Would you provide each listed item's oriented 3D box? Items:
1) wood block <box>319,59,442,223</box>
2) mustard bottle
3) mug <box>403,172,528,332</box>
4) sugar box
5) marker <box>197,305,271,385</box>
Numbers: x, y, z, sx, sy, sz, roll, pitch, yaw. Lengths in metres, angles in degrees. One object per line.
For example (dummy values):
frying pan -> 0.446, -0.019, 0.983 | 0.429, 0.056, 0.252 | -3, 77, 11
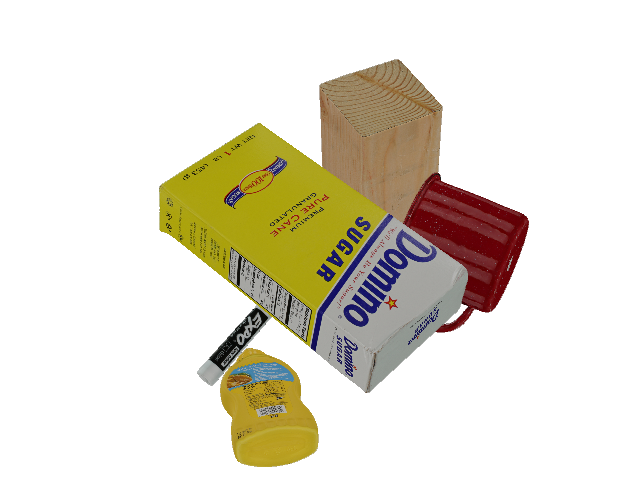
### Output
wood block -> 0.060, -0.066, 1.081 | 0.090, 0.206, 0.091 | -21, 49, -17
mustard bottle -> -0.068, 0.186, 1.260 | 0.096, 0.058, 0.192 | -8, 29, -10
mug -> 0.104, 0.015, 0.822 | 0.081, 0.117, 0.093 | 23, -9, 16
sugar box -> -0.006, 0.005, 0.652 | 0.176, 0.048, 0.093 | 34, 52, 24
marker -> -0.065, 0.080, 0.962 | 0.020, 0.121, 0.020 | 36, -19, 15
